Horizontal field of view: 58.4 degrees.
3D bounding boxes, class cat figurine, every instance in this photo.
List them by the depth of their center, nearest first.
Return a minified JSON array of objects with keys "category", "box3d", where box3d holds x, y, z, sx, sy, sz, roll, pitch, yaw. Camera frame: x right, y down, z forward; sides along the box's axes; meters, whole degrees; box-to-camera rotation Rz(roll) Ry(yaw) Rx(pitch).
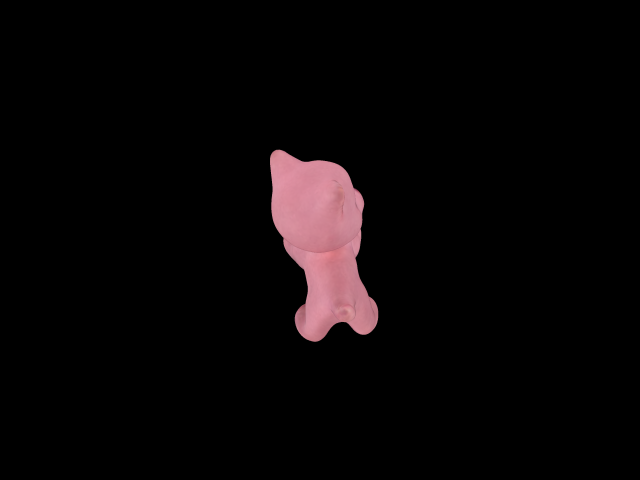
[{"category":"cat figurine","box3d":[0.004,0.001,0.400,0.067,0.118,0.128,-13,74,-3]}]
